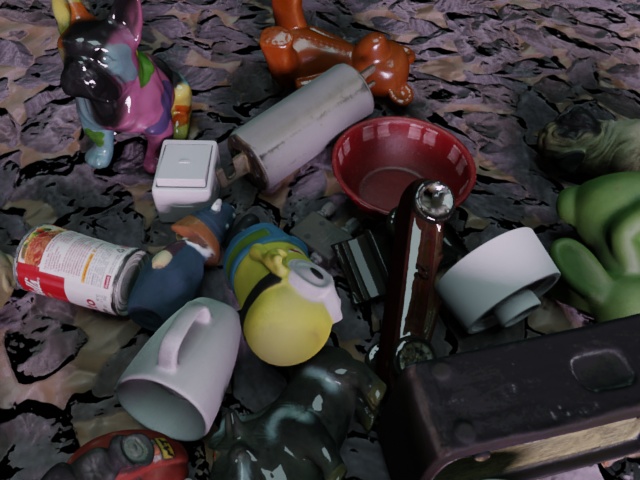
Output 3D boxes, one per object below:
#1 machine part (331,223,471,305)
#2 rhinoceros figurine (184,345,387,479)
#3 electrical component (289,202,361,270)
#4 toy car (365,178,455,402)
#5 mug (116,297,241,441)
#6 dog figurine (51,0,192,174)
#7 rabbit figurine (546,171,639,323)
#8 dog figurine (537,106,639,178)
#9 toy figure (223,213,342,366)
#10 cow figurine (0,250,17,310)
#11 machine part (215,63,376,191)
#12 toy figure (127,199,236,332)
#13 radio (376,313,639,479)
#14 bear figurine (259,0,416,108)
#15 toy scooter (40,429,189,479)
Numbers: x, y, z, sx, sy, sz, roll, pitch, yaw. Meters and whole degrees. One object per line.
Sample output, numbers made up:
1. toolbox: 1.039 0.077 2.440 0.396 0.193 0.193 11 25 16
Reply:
1. machine part: 0.085 0.016 0.553 0.139 0.039 0.084 -14 65 -16
2. rhinoceros figurine: -0.028 0.159 0.419 0.112 0.073 0.190 32 57 19
3. electrical component: -0.001 -0.002 0.578 0.063 0.021 0.094 34 59 22
4. toy car: 0.083 0.042 0.476 0.053 0.089 0.202 13 72 -11
5. mug: -0.110 0.092 0.451 0.081 0.109 0.107 12 39 10
6. dog figurine: -0.212 -0.185 0.588 0.109 0.219 0.191 11 53 1
7. rabbit figurine: 0.296 0.022 0.521 0.159 0.121 0.170 5 67 5
8. dog figurine: 0.365 -0.079 0.625 0.191 0.121 0.172 -9 48 7
9. toy figure: -0.041 0.040 0.485 0.082 0.089 0.180 17 13 -31
10. cow figurine: -0.323 0.087 0.457 0.127 0.085 0.195 2 51 6
11. machine part: -0.021 -0.133 0.631 0.243 0.079 0.079 -39 63 -19
12. toy figure: -0.131 0.017 0.529 0.058 0.064 0.154 25 50 -2
13. radio: 0.167 0.132 0.413 0.230 0.131 0.073 -10 51 -11
14. bear figurine: 0.031 -0.248 0.710 0.196 0.131 0.120 7 66 10
15. toy scooter: -0.177 0.181 0.355 0.184 0.135 0.075 -28 57 -24
